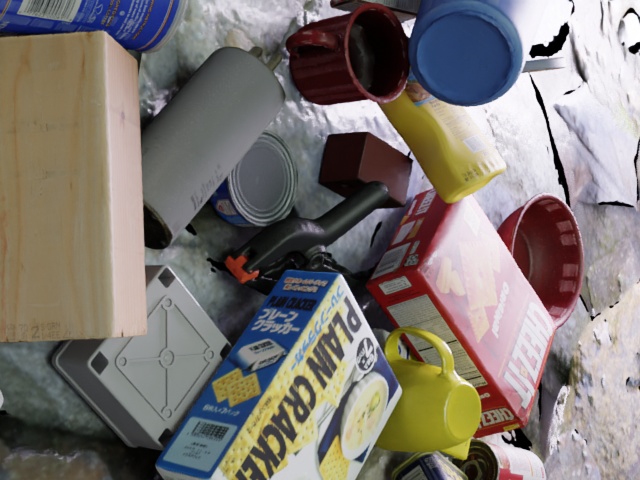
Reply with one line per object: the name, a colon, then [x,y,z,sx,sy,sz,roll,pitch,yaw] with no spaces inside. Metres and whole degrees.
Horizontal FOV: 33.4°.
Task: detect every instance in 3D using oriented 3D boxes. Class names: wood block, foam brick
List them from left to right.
wood block: [-0.178,-0.033,0.753,0.091,0.090,0.206,37,50,-83]
foam brick: [0.046,-0.068,1.046,0.078,0.053,0.051,26,71,-42]

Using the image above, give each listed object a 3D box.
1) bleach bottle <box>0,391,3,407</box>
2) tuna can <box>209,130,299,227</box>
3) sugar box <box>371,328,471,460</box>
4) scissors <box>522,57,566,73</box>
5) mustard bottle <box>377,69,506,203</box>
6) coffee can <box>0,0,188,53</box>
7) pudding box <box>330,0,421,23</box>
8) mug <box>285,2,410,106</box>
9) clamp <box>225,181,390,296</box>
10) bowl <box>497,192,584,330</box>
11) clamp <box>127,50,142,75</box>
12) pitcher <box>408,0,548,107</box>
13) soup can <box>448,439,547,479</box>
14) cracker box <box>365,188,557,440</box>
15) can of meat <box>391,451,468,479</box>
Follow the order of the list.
bleach bottle: [-0.260,0.033,0.720,0.102,0.068,0.251,-23,107,-45]
tuna can: [-0.060,-0.054,0.948,0.085,0.034,0.086,1,88,-46]
sugar box: [0.095,0.160,1.095,0.176,0.048,0.093,29,69,-43]
scissors: [0.185,-0.189,1.186,0.201,0.096,0.016,-10,98,-31]
mustard bottle: [0.104,-0.131,1.069,0.096,0.058,0.192,-25,78,-50]
coffee can: [-0.175,-0.190,0.745,0.140,0.103,0.103,1,88,-40]
pudding box: [0.058,-0.273,1.076,0.113,0.039,0.090,1,89,-44]
mug: [0.017,-0.172,0.998,0.117,0.082,0.093,8,83,-46]
clamp: [-0.006,0.001,0.971,0.171,0.039,0.120,-8,124,-46]
bowl: [0.245,0.026,1.248,0.161,0.055,0.162,2,87,-46]
clamp: [-0.149,-0.221,0.859,0.209,0.036,0.164,-48,123,-31]
pitcher: [0.166,-0.240,1.056,0.242,0.145,0.149,-66,146,-52]
soup can: [0.197,0.260,1.181,0.102,0.069,0.068,20,74,-44]
cracker box: [0.154,0.069,1.099,0.213,0.072,0.164,54,40,-19]
can of meat: [0.128,0.273,1.084,0.057,0.084,0.102,-39,131,8]
